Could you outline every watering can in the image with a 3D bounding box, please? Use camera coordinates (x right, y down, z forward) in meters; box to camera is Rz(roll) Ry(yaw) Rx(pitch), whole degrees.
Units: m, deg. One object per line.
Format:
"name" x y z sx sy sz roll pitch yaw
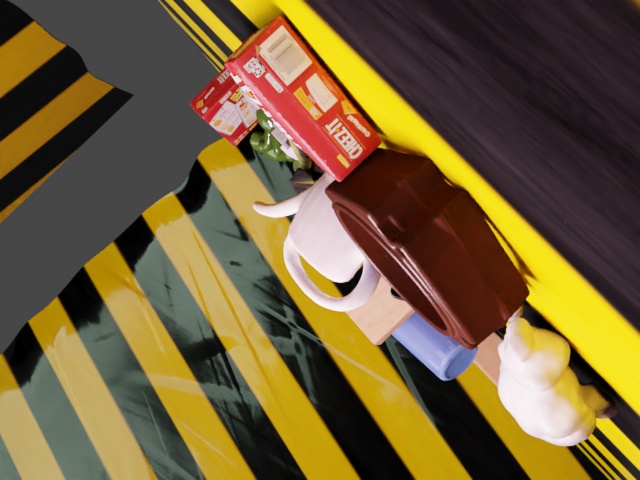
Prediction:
"watering can" 0.003 -0.043 0.846 0.103 0.222 0.354 21 -161 -43

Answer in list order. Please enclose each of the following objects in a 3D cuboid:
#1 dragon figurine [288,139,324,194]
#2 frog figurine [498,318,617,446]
"dragon figurine" 0.013 -0.145 1.137 0.407 0.122 0.246 55 -172 -13
"frog figurine" 0.261 0.171 0.621 0.158 0.121 0.141 31 -149 -38
